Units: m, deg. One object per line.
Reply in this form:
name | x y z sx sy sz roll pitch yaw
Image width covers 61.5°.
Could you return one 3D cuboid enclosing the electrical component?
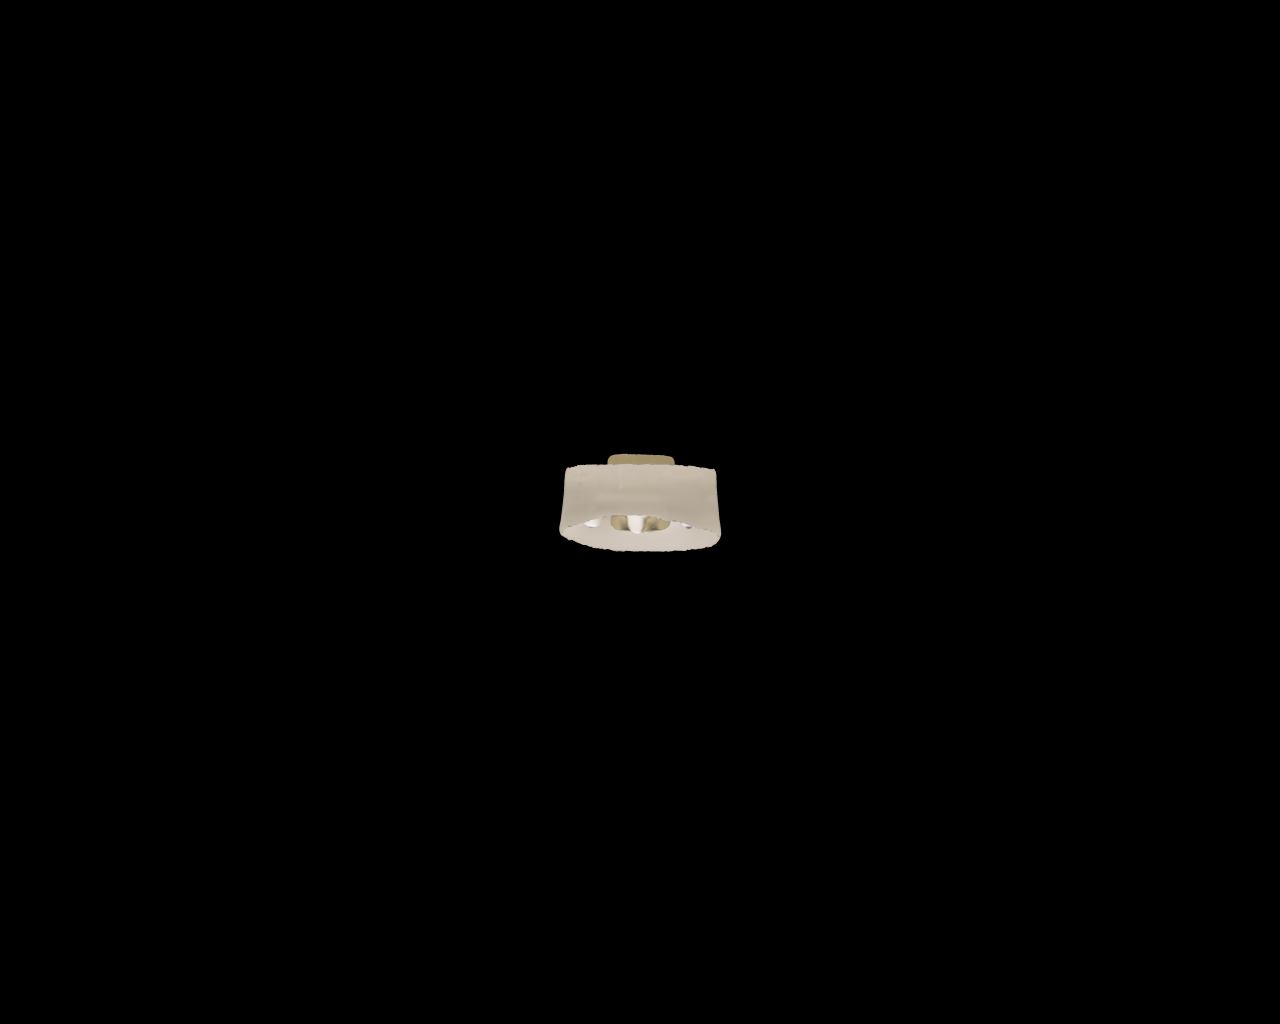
electrical component | 0.001 -0.003 0.650 0.099 0.064 0.099 0 0 0
